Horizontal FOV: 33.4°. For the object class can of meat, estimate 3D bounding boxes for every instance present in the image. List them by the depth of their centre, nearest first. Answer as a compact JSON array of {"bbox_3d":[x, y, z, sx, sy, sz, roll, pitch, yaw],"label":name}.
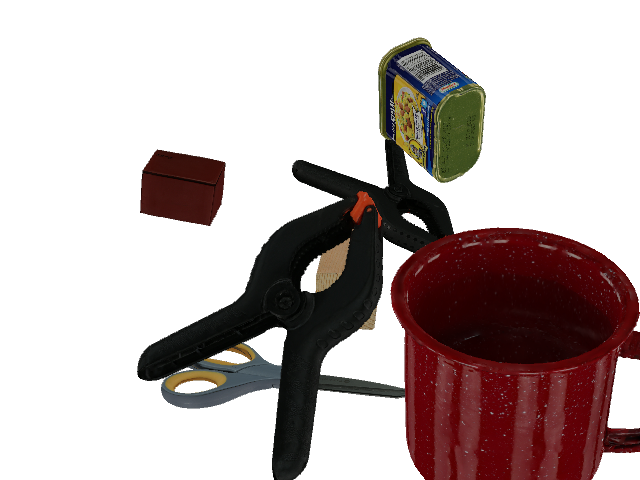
[{"bbox_3d":[0.098,-0.113,0.939,0.057,0.102,0.084,-26,49,-20],"label":"can of meat"}]

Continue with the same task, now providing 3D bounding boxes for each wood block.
[{"bbox_3d":[0.047,0.051,1.649,0.091,0.090,0.206,3,22,4],"label":"wood block"}]

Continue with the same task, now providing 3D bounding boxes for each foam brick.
[{"bbox_3d":[-0.142,-0.055,1.109,0.078,0.051,0.053,11,31,5],"label":"foam brick"}]

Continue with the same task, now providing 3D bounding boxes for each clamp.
[{"bbox_3d":[-0.012,0.052,0.618,0.120,0.171,0.039,42,-5,20],"label":"clamp"},{"bbox_3d":[0.076,-0.048,1.255,0.164,0.036,0.210,-16,52,-29],"label":"clamp"}]

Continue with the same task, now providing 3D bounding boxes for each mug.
[{"bbox_3d":[0.086,0.055,0.424,0.117,0.081,0.093,7,34,15],"label":"mug"}]

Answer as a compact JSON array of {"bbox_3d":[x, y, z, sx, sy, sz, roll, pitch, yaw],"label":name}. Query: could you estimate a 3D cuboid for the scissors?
[{"bbox_3d":[-0.040,0.116,0.832,0.202,0.016,0.096,13,32,35],"label":"scissors"}]
